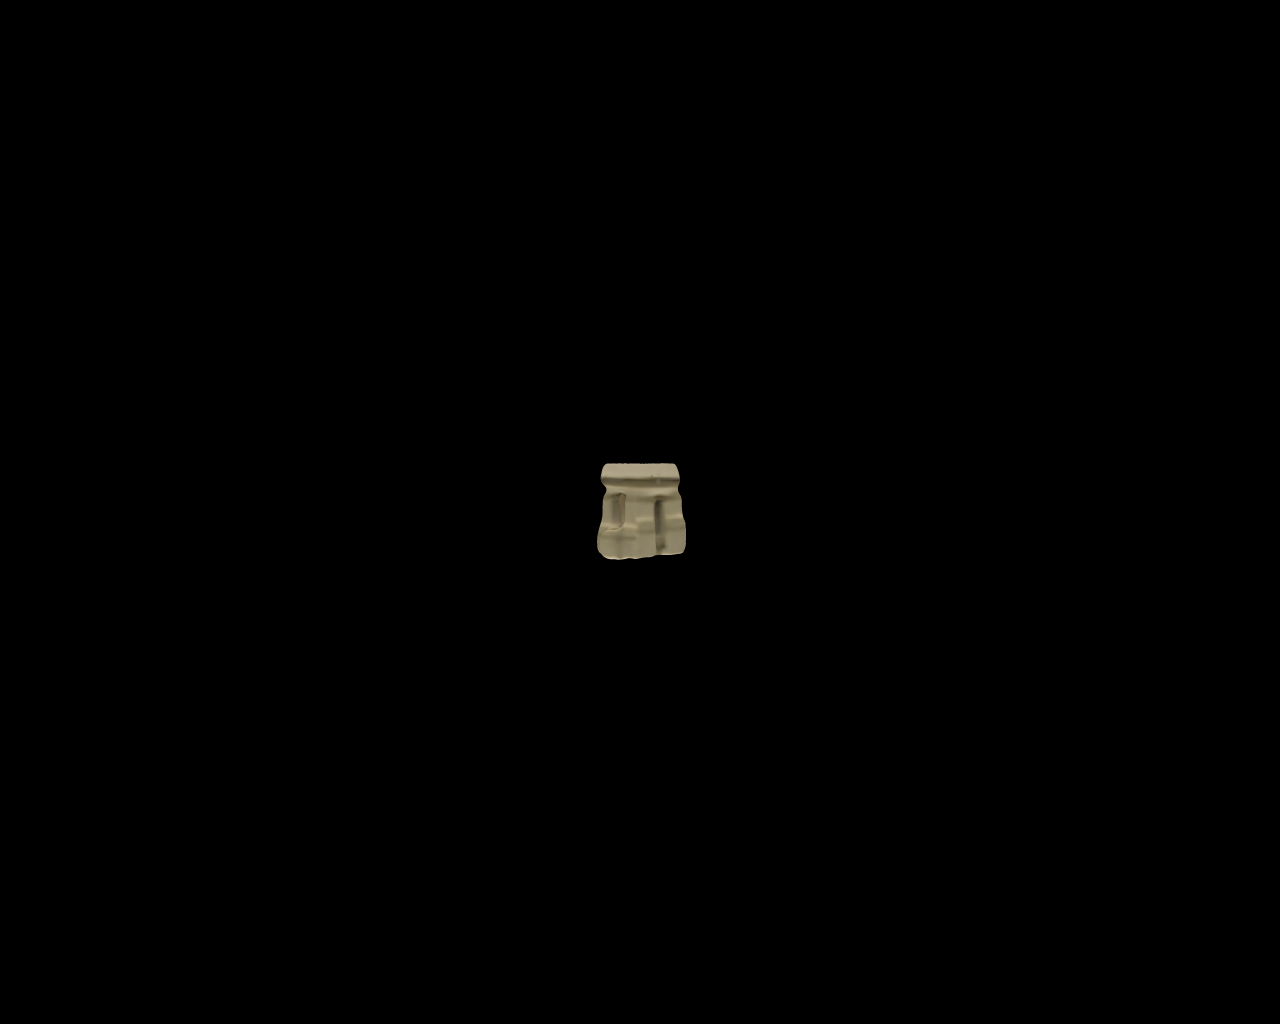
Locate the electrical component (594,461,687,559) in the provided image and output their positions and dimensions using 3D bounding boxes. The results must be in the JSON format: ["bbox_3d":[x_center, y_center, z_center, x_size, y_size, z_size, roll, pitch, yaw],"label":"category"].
[{"bbox_3d":[0.001,-0.003,0.650,0.066,0.055,0.048,-4,6,-43],"label":"electrical component"}]
